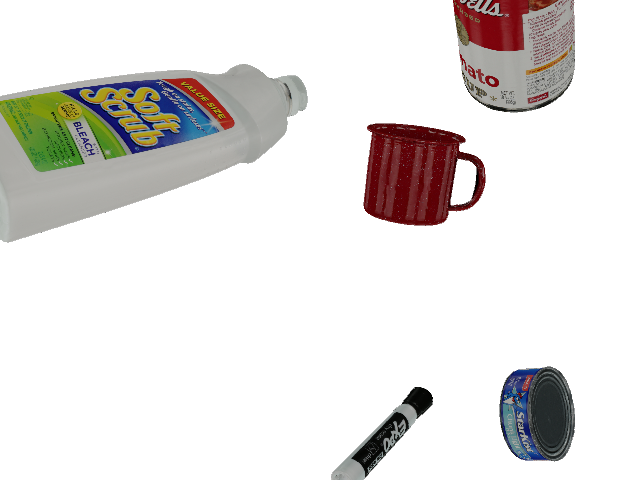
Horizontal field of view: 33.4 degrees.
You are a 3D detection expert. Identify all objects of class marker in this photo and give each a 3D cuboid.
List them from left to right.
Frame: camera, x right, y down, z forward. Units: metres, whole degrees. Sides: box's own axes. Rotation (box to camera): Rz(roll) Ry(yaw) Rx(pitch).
[{"bbox_3d":[0.047,0.140,0.767,0.020,0.020,0.120,0,23,37],"label":"marker"}]

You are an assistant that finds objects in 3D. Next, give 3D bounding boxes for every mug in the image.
[{"bbox_3d":[0.096,-0.060,1.002,0.117,0.081,0.093,10,15,13],"label":"mug"}]

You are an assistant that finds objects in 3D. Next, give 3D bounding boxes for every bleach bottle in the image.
[{"bbox_3d":[-0.125,-0.082,0.765,0.250,0.103,0.068,-21,-25,-28],"label":"bleach bottle"}]

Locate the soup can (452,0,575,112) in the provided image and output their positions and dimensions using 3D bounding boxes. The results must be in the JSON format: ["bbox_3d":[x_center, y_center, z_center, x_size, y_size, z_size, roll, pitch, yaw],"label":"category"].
[{"bbox_3d":[0.109,-0.131,0.602,0.068,0.068,0.102,0,-36,14],"label":"soup can"}]

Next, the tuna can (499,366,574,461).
[{"bbox_3d":[0.200,0.160,0.985,0.034,0.086,0.085,-9,-6,39],"label":"tuna can"}]
